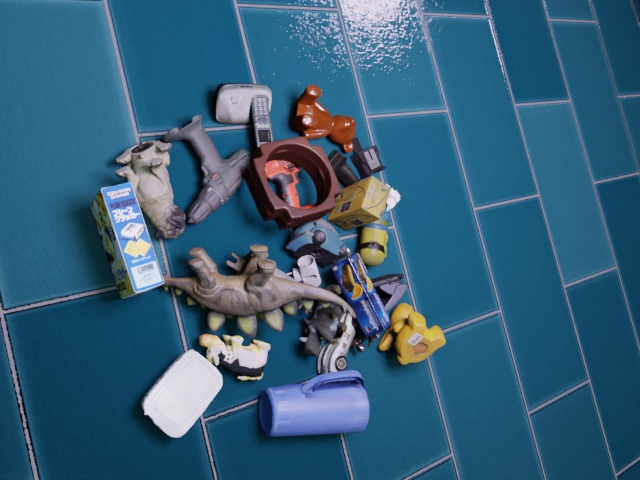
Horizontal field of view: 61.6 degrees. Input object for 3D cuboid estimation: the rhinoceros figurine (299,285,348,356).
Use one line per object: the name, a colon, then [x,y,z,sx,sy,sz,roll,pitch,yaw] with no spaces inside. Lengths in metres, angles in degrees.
rhinoceros figurine: [0.007,0.196,1.336,0.073,0.112,0.190,54,42,-42]

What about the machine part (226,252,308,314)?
machine part: [-0.118,0.103,1.299,0.243,0.079,0.079,33,66,-19]

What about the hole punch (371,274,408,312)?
hole punch: [0.169,0.141,1.427,0.116,0.142,0.092,-18,88,-17]

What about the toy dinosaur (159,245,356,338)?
toy dinosaur: [-0.147,0.115,1.206,0.472,0.105,0.198,3,117,-2]

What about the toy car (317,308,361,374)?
toy car: [0.050,0.255,1.365,0.056,0.073,0.202,35,65,-23]

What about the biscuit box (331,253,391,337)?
biscuit box: [0.104,0.138,1.344,0.202,0.063,0.059,63,29,2]

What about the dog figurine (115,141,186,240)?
dog figurine: [-0.365,-0.112,1.209,0.172,0.121,0.190,-90,168,-52]

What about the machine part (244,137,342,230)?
machine part: [-0.067,-0.137,1.293,0.201,0.087,0.201,-18,77,-32]

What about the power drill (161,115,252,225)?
power drill: [-0.278,-0.177,1.263,0.207,0.086,0.232,50,60,-8]

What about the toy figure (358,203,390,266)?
toy figure: [0.145,-0.019,1.458,0.082,0.089,0.180,9,86,18]

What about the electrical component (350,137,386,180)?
electrical component: [0.129,-0.239,1.524,0.075,0.048,0.119,-24,94,-32]

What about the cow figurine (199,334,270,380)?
cow figurine: [-0.202,0.266,1.228,0.167,0.068,0.098,15,80,-26]

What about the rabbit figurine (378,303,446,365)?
rabbit figurine: [0.237,0.247,1.440,0.122,0.173,0.162,22,114,-23]

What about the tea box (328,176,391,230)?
tea box: [0.101,-0.093,1.408,0.068,0.170,0.098,30,66,-23]

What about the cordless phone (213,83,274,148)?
cordless phone: [-0.186,-0.292,1.335,0.146,0.089,0.184,-8,87,-31]

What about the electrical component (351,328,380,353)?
electrical component: [0.123,0.252,1.409,0.045,0.078,0.102,45,31,15]

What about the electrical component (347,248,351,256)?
electrical component: [0.079,0.070,1.448,0.063,0.021,0.094,-25,93,-30]

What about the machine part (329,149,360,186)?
machine part: [0.071,-0.181,1.486,0.138,0.039,0.084,48,56,-12]

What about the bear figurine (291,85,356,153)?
bear figurine: [0.025,-0.314,1.436,0.196,0.132,0.120,16,78,-20]

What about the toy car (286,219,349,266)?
toy car: [-0.003,-0.004,1.374,0.161,0.109,0.103,22,53,-34]
